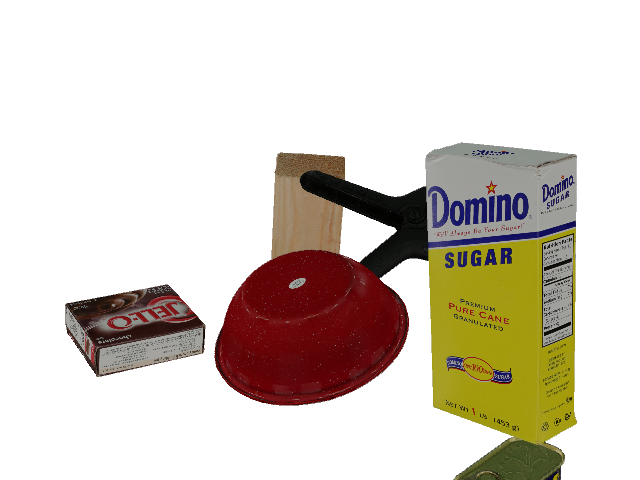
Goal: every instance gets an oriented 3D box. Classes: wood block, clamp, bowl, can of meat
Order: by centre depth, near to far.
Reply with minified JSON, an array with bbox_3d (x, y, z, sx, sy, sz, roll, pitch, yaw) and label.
[{"bbox_3d":[-0.013,0.056,0.853,0.162,0.055,0.162,-10,34,6],"label":"bowl"},{"bbox_3d":[0.160,0.227,0.895,0.101,0.084,0.058,-24,28,-38],"label":"can of meat"},{"bbox_3d":[0.088,-0.006,1.064,0.210,0.164,0.036,0,-40,-6],"label":"clamp"},{"bbox_3d":[-0.019,-0.002,1.398,0.090,0.206,0.091,4,24,-1],"label":"wood block"}]

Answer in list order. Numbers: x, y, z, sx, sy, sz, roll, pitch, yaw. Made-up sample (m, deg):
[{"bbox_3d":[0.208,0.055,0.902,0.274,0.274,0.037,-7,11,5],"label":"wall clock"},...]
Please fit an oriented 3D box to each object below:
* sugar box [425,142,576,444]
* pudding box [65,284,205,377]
[{"bbox_3d":[0.113,0.031,0.674,0.048,0.176,0.094,-18,19,-38],"label":"sugar box"},{"bbox_3d":[-0.180,0.086,1.037,0.113,0.039,0.090,-12,29,-28],"label":"pudding box"}]
